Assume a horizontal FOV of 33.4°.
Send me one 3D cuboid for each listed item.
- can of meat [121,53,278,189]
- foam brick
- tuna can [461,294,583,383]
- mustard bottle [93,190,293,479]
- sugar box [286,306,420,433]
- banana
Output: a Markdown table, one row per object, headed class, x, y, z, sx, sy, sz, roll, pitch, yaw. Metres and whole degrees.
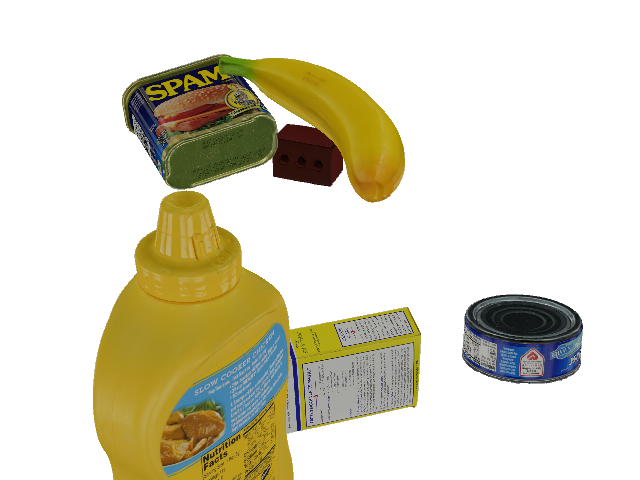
| class | x | y | z | sx | sy | sz | roll | pitch | yaw |
| --- | --- | --- | --- | --- | --- | --- | --- | --- | --- |
| can of meat | -0.094 | -0.093 | 0.848 | 0.102 | 0.057 | 0.084 | -21 | 50 | -18 |
| foam brick | -0.015 | -0.105 | 1.304 | 0.078 | 0.053 | 0.051 | 10 | 31 | 17 |
| tuna can | 0.146 | 0.070 | 0.775 | 0.086 | 0.034 | 0.086 | 0 | 20 | 0 |
| mustard bottle | -0.051 | 0.067 | 0.447 | 0.058 | 0.192 | 0.096 | 22 | 37 | 31 |
| sugar box | -0.002 | 0.119 | 0.941 | 0.176 | 0.093 | 0.048 | -8 | 37 | -8 |
| banana | 0.007 | -0.073 | 0.668 | 0.069 | 0.037 | 0.198 | -17 | 35 | -25 |
